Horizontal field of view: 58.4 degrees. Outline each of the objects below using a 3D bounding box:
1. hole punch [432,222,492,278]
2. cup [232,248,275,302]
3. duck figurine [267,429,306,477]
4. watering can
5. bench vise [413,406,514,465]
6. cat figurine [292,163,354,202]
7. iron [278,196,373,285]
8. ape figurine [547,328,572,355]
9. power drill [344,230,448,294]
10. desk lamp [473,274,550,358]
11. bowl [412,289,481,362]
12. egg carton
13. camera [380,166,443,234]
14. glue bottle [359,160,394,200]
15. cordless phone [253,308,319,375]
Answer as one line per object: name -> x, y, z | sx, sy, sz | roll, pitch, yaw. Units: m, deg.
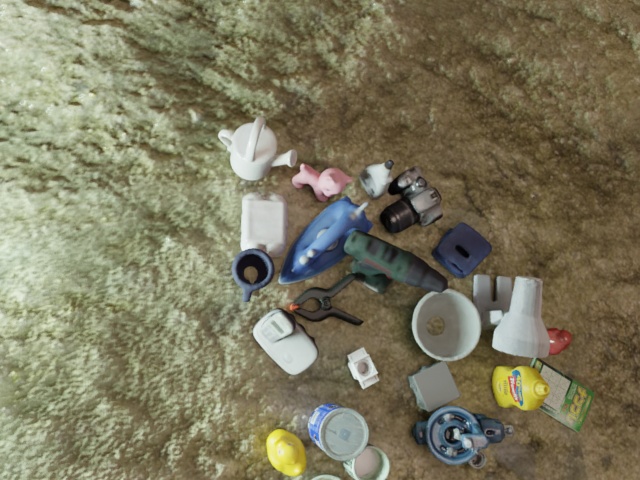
hole punch -> 0.342, 0.027, 1.379 | 0.109, 0.091, 0.101 | 40, 74, -1
cup -> -0.152, 0.084, 1.263 | 0.092, 0.095, 0.118 | 13, 76, -9
duck figurine -> -0.066, 0.453, 1.208 | 0.077, 0.086, 0.104 | -33, 86, -16
watering can -> -0.138, -0.209, 1.276 | 0.173, 0.194, 0.101 | -1, 78, -12
bench vise -> 0.325, 0.407, 1.229 | 0.208, 0.219, 0.121 | -18, 82, -15
cat figurine -> 0.007, -0.142, 1.331 | 0.128, 0.117, 0.067 | 27, 74, -5
iron -> 0.012, 0.005, 1.289 | 0.259, 0.141, 0.118 | -43, 89, -16
ape figurine -> 0.574, 0.239, 1.383 | 0.078, 0.092, 0.076 | 29, 74, -4
power drill -> 0.151, 0.061, 1.272 | 0.230, 0.208, 0.076 | 29, 74, -4
desk lamp -> 0.435, 0.167, 1.306 | 0.118, 0.213, 0.203 | 5, 77, -10
bowl -> 0.285, 0.200, 1.340 | 0.167, 0.074, 0.167 | 2, 78, -11
egg carton -> -0.126, -0.034, 1.306 | 0.107, 0.069, 0.150 | 2, 78, -11
camera -> 0.209, -0.088, 1.371 | 0.137, 0.100, 0.143 | -29, 85, -16
glue bottle -> 0.140, -0.151, 1.332 | 0.037, 0.173, 0.078 | -27, 85, -15
cordless phone -> -0.063, 0.211, 1.208 | 0.147, 0.185, 0.094 | 45, 74, 0
